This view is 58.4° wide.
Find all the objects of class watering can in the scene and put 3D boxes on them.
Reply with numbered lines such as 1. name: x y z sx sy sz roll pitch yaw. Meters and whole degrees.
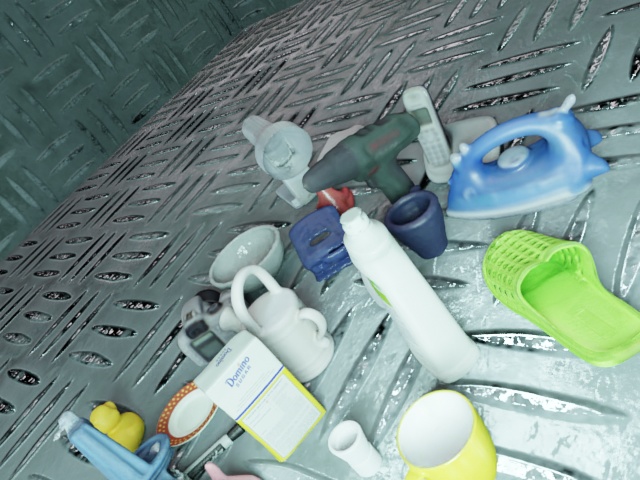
1. watering can: -0.075 0.121 0.855 0.172 0.194 0.101 -26 31 17

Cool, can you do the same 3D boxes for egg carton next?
1. egg carton: 0.058 -0.195 1.293 0.107 0.070 0.150 -14 37 34

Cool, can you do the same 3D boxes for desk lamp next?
1. desk lamp: -0.082 -0.177 1.266 0.118 0.214 0.202 -41 30 -8

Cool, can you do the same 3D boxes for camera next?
1. camera: -0.196 0.135 1.056 0.143 0.101 0.136 -33 30 5

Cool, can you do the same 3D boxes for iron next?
1. iron: 0.289 -0.121 0.875 0.257 0.142 0.118 -18 34 29

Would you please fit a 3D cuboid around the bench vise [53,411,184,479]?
1. bench vise: -0.228 0.296 0.739 0.206 0.220 0.121 -9 40 39

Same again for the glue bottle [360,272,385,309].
1. glue bottle: 0.080 0.023 0.855 0.078 0.173 0.037 -49 32 -21

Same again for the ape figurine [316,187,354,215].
1. ape figurine: 0.022 -0.084 1.149 0.077 0.092 0.076 -22 33 23

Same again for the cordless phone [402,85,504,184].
1. cordless phone: 0.229 -0.193 0.995 0.147 0.185 0.094 -10 39 38

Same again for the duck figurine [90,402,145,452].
1. duck figurine: -0.352 0.320 0.971 0.077 0.086 0.104 -34 30 4

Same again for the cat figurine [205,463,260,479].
1. cat figurine: -0.113 0.322 0.687 0.067 0.118 0.127 -36 30 0

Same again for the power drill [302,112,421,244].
1. power drill: 0.099 -0.097 0.969 0.230 0.209 0.075 -46 31 -16

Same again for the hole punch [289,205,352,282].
1. hole punch: 0.010 0.004 1.039 0.108 0.091 0.101 -33 30 6

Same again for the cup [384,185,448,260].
1. cup: 0.163 -0.025 0.916 0.091 0.095 0.118 -19 34 28

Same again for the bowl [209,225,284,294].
1. bowl: -0.132 0.051 1.136 0.167 0.075 0.167 -26 31 17
